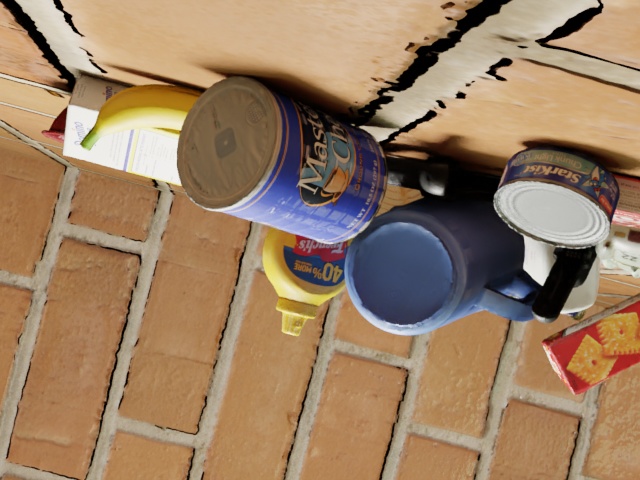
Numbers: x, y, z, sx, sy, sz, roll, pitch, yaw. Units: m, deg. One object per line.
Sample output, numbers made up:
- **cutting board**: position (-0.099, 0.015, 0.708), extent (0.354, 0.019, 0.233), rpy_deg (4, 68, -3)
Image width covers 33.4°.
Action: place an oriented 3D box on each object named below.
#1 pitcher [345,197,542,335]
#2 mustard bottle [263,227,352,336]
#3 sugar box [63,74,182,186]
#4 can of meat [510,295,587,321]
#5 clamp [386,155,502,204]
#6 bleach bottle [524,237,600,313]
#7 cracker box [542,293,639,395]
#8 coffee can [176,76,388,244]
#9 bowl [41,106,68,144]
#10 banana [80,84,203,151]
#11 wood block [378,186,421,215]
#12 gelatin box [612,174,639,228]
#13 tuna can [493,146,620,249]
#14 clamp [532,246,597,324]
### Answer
- **pitcher**: position (0.118, 0.024, 1.001), extent (0.149, 0.145, 0.242), rpy_deg (-15, 180, 20)
- **mustard bottle**: position (-0.007, 0.001, 1.072), extent (0.096, 0.191, 0.058), rpy_deg (15, 178, -29)
- **sugar box**: position (-0.158, -0.099, 1.044), extent (0.176, 0.048, 0.093), rpy_deg (17, 149, -8)
- **can of meat**: position (0.284, 0.037, 1.287), extent (0.084, 0.102, 0.057), rpy_deg (17, 179, -1)
- **clamp**: position (0.102, -0.054, 0.935), extent (0.164, 0.036, 0.210), rpy_deg (8, -175, -40)
- **bleach bottle**: position (0.224, 0.008, 1.215), extent (0.068, 0.102, 0.251), rpy_deg (-7, -167, -16)
- **cracker box**: position (0.375, 0.105, 1.262), extent (0.214, 0.072, 0.164), rpy_deg (-27, 172, 6)
- **coffee can**: position (-0.028, -0.059, 0.841), extent (0.103, 0.103, 0.140), rpy_deg (13, 177, 40)
- **bowl**: position (-0.218, -0.120, 1.165), extent (0.162, 0.055, 0.162), rpy_deg (14, 178, 0)
- **banana**: position (-0.107, -0.097, 0.929), extent (0.198, 0.070, 0.037), rpy_deg (10, -146, -1)
- **wood block**: position (0.100, -0.017, 1.242), extent (0.090, 0.091, 0.206), rpy_deg (14, 177, 12)
- **gelatin box**: position (0.224, -0.032, 0.833), extent (0.089, 0.030, 0.073), rpy_deg (14, 177, 19)
- **tuna can**: position (0.172, -0.031, 0.775), extent (0.086, 0.033, 0.086), rpy_deg (20, 155, 9)
- **clamp**: position (0.237, 0.019, 1.007), extent (0.039, 0.120, 0.171), rpy_deg (24, -174, 23)
